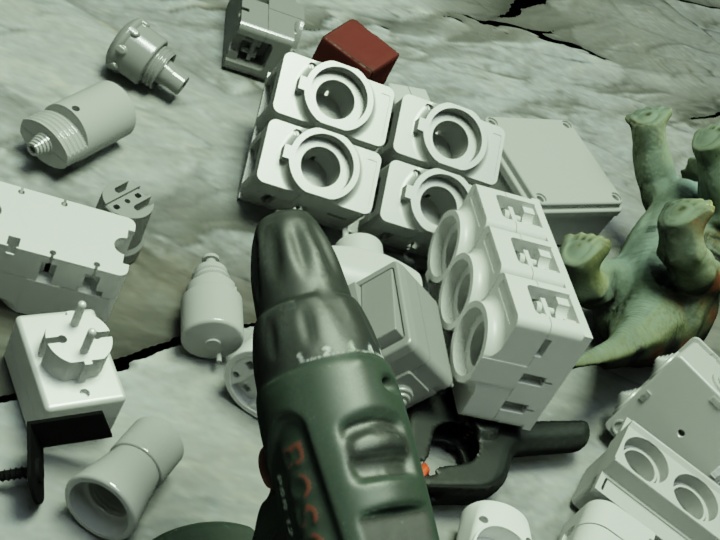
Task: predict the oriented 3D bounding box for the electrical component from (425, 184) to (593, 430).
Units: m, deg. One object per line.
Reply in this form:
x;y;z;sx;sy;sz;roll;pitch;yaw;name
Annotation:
0.093;0.021;0.742;0.062;0.089;0.150;14;36;-18;electrical component

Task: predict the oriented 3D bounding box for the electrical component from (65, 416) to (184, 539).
-0.127;0.112;0.599;0.044;0.044;0.065;35;36;2;electrical component

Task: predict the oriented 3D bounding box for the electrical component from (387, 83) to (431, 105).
0.056;-0.117;0.927;0.077;0.047;0.065;5;48;-28;electrical component

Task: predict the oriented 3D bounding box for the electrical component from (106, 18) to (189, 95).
-0.163;-0.162;0.838;0.062;0.048;0.048;36;41;-6;electrical component

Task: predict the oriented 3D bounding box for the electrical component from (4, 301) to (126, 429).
-0.163;0.049;0.608;0.047;0.076;0.065;-5;53;-35;electrical component

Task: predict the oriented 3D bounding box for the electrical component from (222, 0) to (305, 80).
-0.083;-0.210;0.929;0.056;0.050;0.089;15;44;-19;electrical component

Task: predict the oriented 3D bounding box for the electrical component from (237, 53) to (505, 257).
0.013;-0.084;0.825;0.186;0.060;0.105;17;73;-18;electrical component

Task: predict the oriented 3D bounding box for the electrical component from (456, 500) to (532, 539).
0.093;0.192;0.655;0.079;0.044;0.077;27;41;-6;electrical component

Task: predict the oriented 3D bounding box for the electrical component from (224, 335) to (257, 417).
-0.051;0.061;0.685;0.055;0.055;0.047;33;38;0;electrical component

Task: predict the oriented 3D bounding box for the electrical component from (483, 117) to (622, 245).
0.157;-0.078;0.945;0.109;0.056;0.108;-3;52;-34;electrical component

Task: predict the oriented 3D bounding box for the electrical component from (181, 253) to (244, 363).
-0.097;0.021;0.704;0.040;0.040;0.078;12;45;-22;electrical component

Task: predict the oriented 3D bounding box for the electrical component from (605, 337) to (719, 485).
0.241;0.112;0.784;0.099;0.099;0.048;47;30;16;electrical component

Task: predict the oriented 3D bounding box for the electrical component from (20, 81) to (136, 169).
-0.200;-0.099;0.753;0.043;0.043;0.081;40;42;8;electrical component

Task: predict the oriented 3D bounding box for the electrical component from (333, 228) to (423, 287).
0.000;0.000;0.783;0.077;0.043;0.079;15;44;-20;electrical component

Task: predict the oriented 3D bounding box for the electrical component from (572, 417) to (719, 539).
0.213;0.170;0.737;0.121;0.063;0.078;37;41;5;electrical component

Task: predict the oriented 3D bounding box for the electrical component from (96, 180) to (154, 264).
-0.160;-0.031;0.712;0.040;0.046;0.040;17;43;-17;electrical component

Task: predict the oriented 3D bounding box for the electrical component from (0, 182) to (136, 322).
-0.192;-0.008;0.661;0.089;0.055;0.050;16;44;-18;electrical component

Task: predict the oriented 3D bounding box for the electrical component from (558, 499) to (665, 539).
0.170;0.202;0.686;0.095;0.053;0.059;36;41;4;electrical component

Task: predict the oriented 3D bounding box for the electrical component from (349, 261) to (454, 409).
0.017;0.050;0.709;0.061;0.062;0.096;46;23;-36;electrical component
